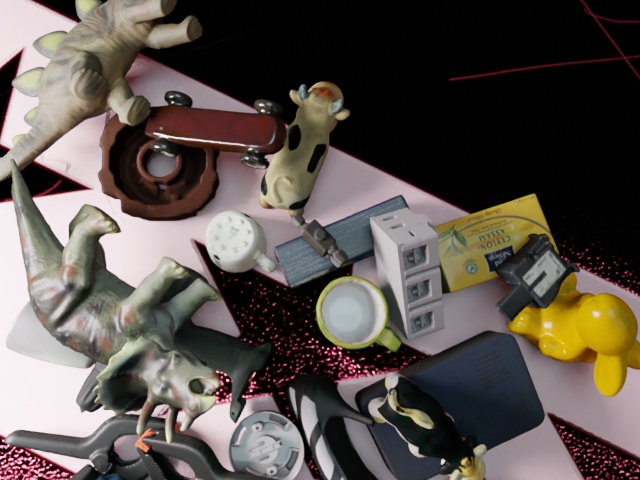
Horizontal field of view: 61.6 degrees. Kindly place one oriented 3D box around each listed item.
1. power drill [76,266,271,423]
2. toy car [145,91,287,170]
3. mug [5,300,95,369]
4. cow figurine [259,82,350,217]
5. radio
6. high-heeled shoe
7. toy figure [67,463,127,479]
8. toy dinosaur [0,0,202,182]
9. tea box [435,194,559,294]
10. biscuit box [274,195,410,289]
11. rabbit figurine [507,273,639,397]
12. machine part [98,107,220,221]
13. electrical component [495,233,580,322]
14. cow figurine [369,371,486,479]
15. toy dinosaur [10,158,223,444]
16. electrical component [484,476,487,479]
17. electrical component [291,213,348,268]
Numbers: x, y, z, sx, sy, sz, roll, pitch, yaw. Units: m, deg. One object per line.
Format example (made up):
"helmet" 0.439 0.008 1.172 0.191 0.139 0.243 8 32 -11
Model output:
"power drill" -0.184 0.165 0.726 0.207 0.086 0.232 26 77 9
"toy car" -0.140 -0.147 0.720 0.202 0.053 0.089 8 83 18
"mug" -0.341 0.119 0.724 0.107 0.081 0.109 29 67 -6
"cow figurine" -0.023 -0.134 0.755 0.085 0.127 0.195 24 82 -3
"radio" 0.177 0.226 0.734 0.230 0.073 0.131 -23 84 -5
"high-heeled shoe" 0.010 0.306 0.722 0.145 0.086 0.248 8 101 35
"toy figure" -0.239 0.352 0.665 0.089 0.082 0.180 -35 101 -2
"toy dinosaur" -0.319 -0.224 0.737 0.199 0.105 0.471 26 73 36
"tea box" 0.239 0.007 0.775 0.170 0.068 0.098 -20 83 -7
"biscuit box" 0.038 0.004 0.769 0.203 0.059 0.063 -22 82 -6
"rabbit figurine" 0.353 0.123 0.711 0.122 0.173 0.162 -32 79 -11
"machine part" -0.228 -0.109 0.775 0.179 0.056 0.179 1 81 -4
"electrical component" 0.277 0.056 0.716 0.075 0.048 0.119 42 86 -6
"cow figurine" 0.141 0.233 0.645 0.167 0.098 0.068 40 76 4
"toy dinosaur" -0.268 0.076 0.651 0.405 0.131 0.192 31 77 12
"electrical component" 0.211 0.360 0.729 0.102 0.045 0.078 -33 56 -11
"electrical component" -0.001 -0.002 0.704 0.021 0.063 0.094 -43 84 -9
